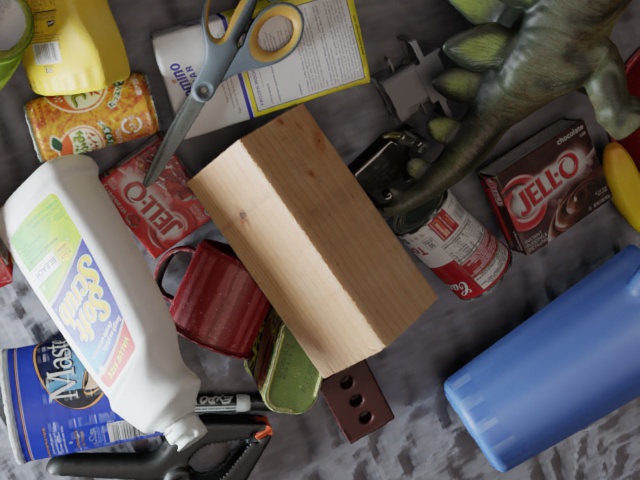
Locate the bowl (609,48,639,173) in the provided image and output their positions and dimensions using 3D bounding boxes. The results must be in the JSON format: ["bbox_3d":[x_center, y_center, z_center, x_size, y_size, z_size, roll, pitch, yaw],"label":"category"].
[{"bbox_3d":[0.366,-0.124,1.042,0.162,0.055,0.162,-5,109,-14],"label":"bowl"}]

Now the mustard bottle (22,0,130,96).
[{"bbox_3d":[-0.214,-0.213,0.842,0.058,0.096,0.191,-33,118,-45],"label":"mustard bottle"}]

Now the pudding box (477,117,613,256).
[{"bbox_3d":[0.216,-0.052,1.025,0.113,0.039,0.090,-34,113,-16],"label":"pudding box"}]

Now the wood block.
[{"bbox_3d":[-0.006,0.001,0.913,0.206,0.091,0.090,55,45,-2],"label":"wood block"}]

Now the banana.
[{"bbox_3d":[0.344,-0.030,1.070,0.197,0.037,0.070,28,120,-18],"label":"banana"}]

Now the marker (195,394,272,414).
[{"bbox_3d":[-0.100,0.158,1.030,0.121,0.020,0.020,1,107,-15],"label":"marker"}]

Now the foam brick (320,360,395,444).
[{"bbox_3d":[0.029,0.146,1.043,0.053,0.051,0.078,-30,112,-4],"label":"foam brick"}]

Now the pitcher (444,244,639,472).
[{"bbox_3d":[0.252,0.128,1.064,0.243,0.145,0.149,-33,101,2],"label":"pitcher"}]

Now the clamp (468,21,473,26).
[{"bbox_3d":[0.187,-0.211,0.976,0.171,0.039,0.120,5,102,-14],"label":"clamp"}]

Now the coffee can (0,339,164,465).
[{"bbox_3d":[-0.205,0.135,0.950,0.140,0.103,0.103,-10,110,-12],"label":"coffee can"}]

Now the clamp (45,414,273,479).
[{"bbox_3d":[-0.146,0.223,1.030,0.210,0.036,0.164,-36,113,-3],"label":"clamp"}]

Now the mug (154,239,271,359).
[{"bbox_3d":[-0.096,0.046,0.966,0.117,0.093,0.081,26,95,16],"label":"mug"}]

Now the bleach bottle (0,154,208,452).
[{"bbox_3d":[-0.167,0.057,0.879,0.103,0.068,0.251,-40,78,24],"label":"bleach bottle"}]

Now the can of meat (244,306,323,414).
[{"bbox_3d":[-0.029,0.101,0.996,0.057,0.084,0.102,10,105,-18],"label":"can of meat"}]

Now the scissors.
[{"bbox_3d":[-0.077,-0.128,0.896,0.096,0.016,0.202,14,104,-16],"label":"scissors"}]

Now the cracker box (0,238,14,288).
[{"bbox_3d":[-0.373,-0.028,0.869,0.164,0.072,0.213,-26,113,-6],"label":"cracker box"}]

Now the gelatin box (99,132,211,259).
[{"bbox_3d":[-0.145,-0.039,0.948,0.073,0.030,0.089,-36,112,0],"label":"gelatin box"}]

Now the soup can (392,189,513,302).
[{"bbox_3d":[0.125,0.001,1.012,0.068,0.068,0.102,-46,112,3],"label":"soup can"}]

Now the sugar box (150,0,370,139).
[{"bbox_3d":[-0.051,-0.158,0.927,0.176,0.048,0.093,-17,111,-5],"label":"sugar box"}]
